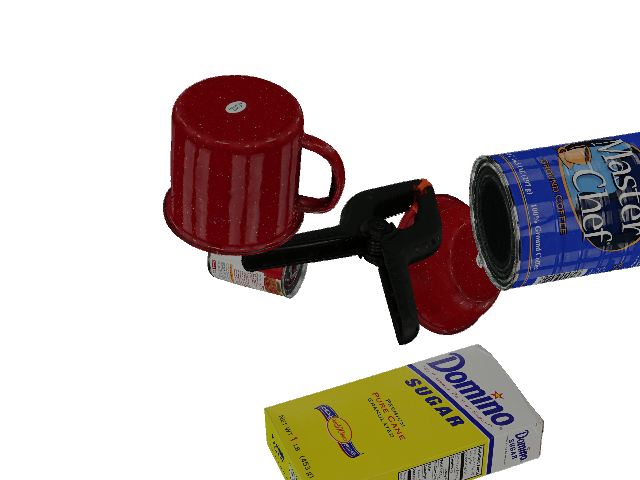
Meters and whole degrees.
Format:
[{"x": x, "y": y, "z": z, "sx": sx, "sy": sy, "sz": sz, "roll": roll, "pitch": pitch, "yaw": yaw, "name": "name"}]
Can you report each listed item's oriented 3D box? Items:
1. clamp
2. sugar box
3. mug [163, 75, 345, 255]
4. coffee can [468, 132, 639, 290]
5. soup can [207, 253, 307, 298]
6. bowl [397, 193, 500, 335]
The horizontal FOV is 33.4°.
[{"x": 0.055, "y": 0.008, "z": 0.937, "sx": 0.165, "sy": 0.036, "sz": 0.209, "roll": 30, "pitch": 42, "yaw": 24, "name": "clamp"}, {"x": 0.058, "y": 0.136, "z": 0.756, "sx": 0.176, "sy": 0.048, "sz": 0.093, "roll": -17, "pitch": 39, "yaw": -15, "name": "sugar box"}, {"x": -0.042, "y": -0.048, "z": 0.674, "sx": 0.117, "sy": 0.081, "sz": 0.093, "roll": 13, "pitch": 41, "yaw": 7, "name": "mug"}, {"x": 0.195, "y": -0.024, "z": 0.801, "sx": 0.140, "sy": 0.103, "sz": 0.103, "roll": -9, "pitch": 1, "yaw": -8, "name": "coffee can"}, {"x": -0.074, "y": 0.023, "z": 1.266, "sx": 0.102, "sy": 0.068, "sz": 0.068, "roll": 14, "pitch": 5, "yaw": 20, "name": "soup can"}, {"x": 0.157, "y": 0.025, "z": 1.193, "sx": 0.161, "sy": 0.162, "sz": 0.055, "roll": 0, "pitch": -5, "yaw": -39, "name": "bowl"}]
